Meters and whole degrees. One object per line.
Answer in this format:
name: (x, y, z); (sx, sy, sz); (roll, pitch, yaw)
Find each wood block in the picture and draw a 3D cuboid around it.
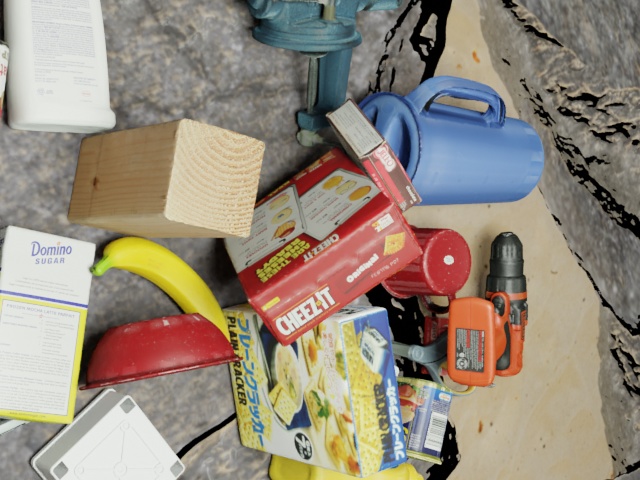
wood block: (-0.151, -0.053, 1.010); (0.090, 0.207, 0.091); (13, 82, -36)

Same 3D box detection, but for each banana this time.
banana: (-0.158, 0.047, 1.105); (0.197, 0.037, 0.069); (36, 59, -39)

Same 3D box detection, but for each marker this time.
marker: (-0.323, 0.184, 1.003); (0.120, 0.020, 0.020); (-23, 104, -34)

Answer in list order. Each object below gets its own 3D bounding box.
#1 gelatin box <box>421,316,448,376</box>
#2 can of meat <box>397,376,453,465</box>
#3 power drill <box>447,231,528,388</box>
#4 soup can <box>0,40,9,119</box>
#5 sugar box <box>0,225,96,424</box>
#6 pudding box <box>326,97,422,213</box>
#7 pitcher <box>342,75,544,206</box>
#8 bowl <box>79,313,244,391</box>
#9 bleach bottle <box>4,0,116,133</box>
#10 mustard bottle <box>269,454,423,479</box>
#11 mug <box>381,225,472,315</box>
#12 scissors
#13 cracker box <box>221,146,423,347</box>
gelatin box: (0.171, 0.136, 1.357); (0.089, 0.030, 0.073); (8, 86, -36)
can of meat: (0.097, 0.199, 1.188); (0.057, 0.102, 0.084); (22, 76, -34)
power drill: (0.208, 0.090, 1.284); (0.187, 0.057, 0.184); (-16, 106, -63)
soup can: (-0.323, -0.132, 0.970); (0.068, 0.069, 0.102); (9, 85, -36)
sugar box: (-0.273, 0.082, 1.013); (0.093, 0.048, 0.176); (15, 72, -35)
pudding box: (0.056, -0.088, 1.126); (0.039, 0.114, 0.090); (-34, 126, 0)
pitcher: (0.160, -0.109, 1.280); (0.242, 0.149, 0.145); (0, 88, -39)
bowl: (-0.158, 0.106, 1.042); (0.161, 0.162, 0.055); (-6, 83, -36)
bleach bottle: (-0.251, -0.232, 1.025); (0.102, 0.068, 0.251); (0, 89, -36)
mustard bottle: (0.044, 0.271, 1.224); (0.191, 0.096, 0.058); (15, 81, -35)
mug: (0.132, 0.037, 1.295); (0.093, 0.082, 0.117); (-27, 106, -33)
scissors: (0.127, 0.123, 1.298); (0.201, 0.016, 0.096); (36, 69, -29)
cracker box: (-0.007, 0.001, 1.082); (0.164, 0.214, 0.072); (-35, 114, 0)
